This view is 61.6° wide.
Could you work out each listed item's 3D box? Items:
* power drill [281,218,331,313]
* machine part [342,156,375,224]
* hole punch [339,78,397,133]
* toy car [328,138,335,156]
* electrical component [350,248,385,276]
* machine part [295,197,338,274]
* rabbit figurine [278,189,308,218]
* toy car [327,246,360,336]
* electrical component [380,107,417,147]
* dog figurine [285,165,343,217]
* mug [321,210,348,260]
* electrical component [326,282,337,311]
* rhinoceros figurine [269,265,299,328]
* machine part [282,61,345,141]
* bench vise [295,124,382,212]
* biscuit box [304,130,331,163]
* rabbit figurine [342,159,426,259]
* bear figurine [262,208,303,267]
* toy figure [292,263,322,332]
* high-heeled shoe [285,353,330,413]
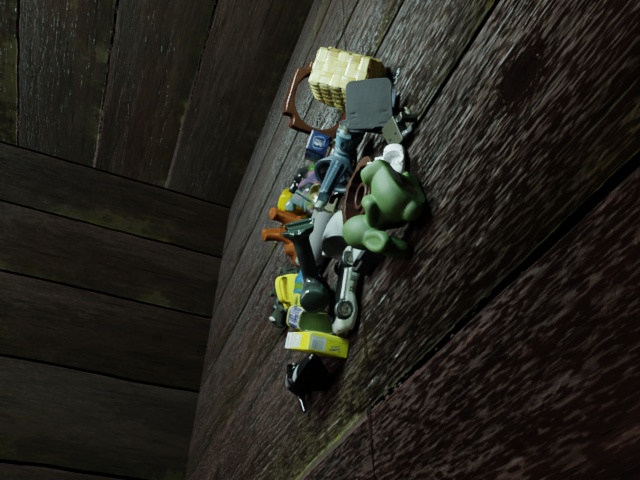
[{"bbox_3d":[-0.027,0.058,1.229,0.232,0.086,0.207,-82,-15,-77],"label":"power drill"},{"bbox_3d":[0.105,-0.095,1.208,0.179,0.056,0.179,-165,90,-74],"label":"machine part"},{"bbox_3d":[0.120,-0.305,1.244,0.092,0.142,0.115,-11,-78,-76],"label":"hole punch"},{"bbox_3d":[0.041,-0.236,1.537,0.202,0.053,0.089,-117,44,-87],"label":"toy car"},{"bbox_3d":[0.106,0.010,1.115,0.075,0.048,0.119,-92,24,-48],"label":"electrical component"},{"bbox_3d":[-0.003,-0.004,1.441,0.079,0.079,0.243,-118,47,-68],"label":"machine part"},{"bbox_3d":[-0.088,-0.077,1.737,0.162,0.122,0.173,-141,49,-66],"label":"rabbit figurine"},{"bbox_3d":[0.058,0.107,1.174,0.073,0.056,0.202,123,159,-63],"label":"toy car"},{"bbox_3d":[0.171,-0.234,1.151,0.078,0.045,0.102,65,149,23],"label":"electrical component"},{"bbox_3d":[-0.008,-0.144,1.552,0.219,0.108,0.191,-18,54,66],"label":"dog figurine"},{"bbox_3d":[0.046,-0.011,1.293,0.109,0.081,0.107,-53,17,45],"label":"mug"},{"bbox_3d":[0.040,0.133,1.266,0.094,0.021,0.063,138,145,-61],"label":"electrical component"},{"bbox_3d":[-0.101,0.171,1.625,0.112,0.073,0.190,25,98,63],"label":"rhinoceros figurine"},{"bbox_3d":[0.001,-0.408,1.590,0.087,0.201,0.201,-158,84,-76],"label":"machine part"},{"bbox_3d":[0.044,-0.176,1.336,0.240,0.129,0.223,-63,1,-32],"label":"bench vise"},{"bbox_3d":[-0.008,-0.271,1.592,0.202,0.059,0.062,-174,103,-87],"label":"biscuit box"},{"bbox_3d":[0.118,-0.035,1.007,0.170,0.121,0.159,-47,50,29],"label":"rabbit figurine"},{"bbox_3d":[-0.085,0.009,1.572,0.196,0.132,0.120,-109,36,-48],"label":"bear figurine"},{"bbox_3d":[-0.033,0.150,1.393,0.089,0.082,0.180,90,-175,-79],"label":"toy figure"},{"bbox_3d":[-0.037,0.288,1.231,0.145,0.086,0.248,-108,22,-43],"label":"high-heeled shoe"}]
